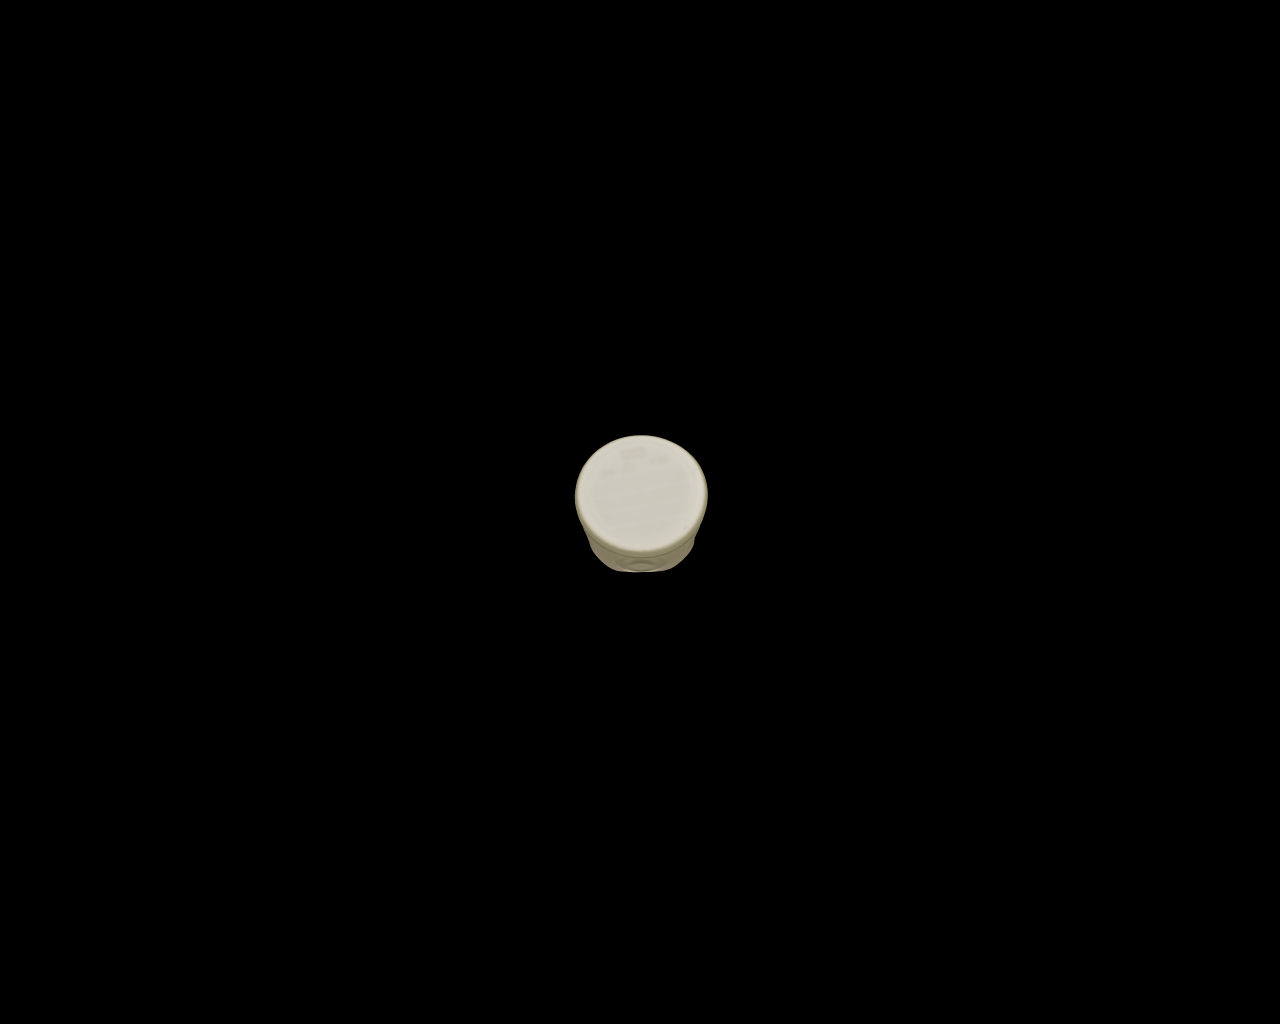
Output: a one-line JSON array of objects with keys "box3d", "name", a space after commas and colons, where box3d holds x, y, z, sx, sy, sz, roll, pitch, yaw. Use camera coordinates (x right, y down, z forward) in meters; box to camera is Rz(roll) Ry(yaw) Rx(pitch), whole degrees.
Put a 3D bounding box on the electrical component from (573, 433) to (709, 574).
[{"box3d": [0.001, -0.003, 0.650, 0.080, 0.080, 0.051, 0, -24, 0], "name": "electrical component"}]
